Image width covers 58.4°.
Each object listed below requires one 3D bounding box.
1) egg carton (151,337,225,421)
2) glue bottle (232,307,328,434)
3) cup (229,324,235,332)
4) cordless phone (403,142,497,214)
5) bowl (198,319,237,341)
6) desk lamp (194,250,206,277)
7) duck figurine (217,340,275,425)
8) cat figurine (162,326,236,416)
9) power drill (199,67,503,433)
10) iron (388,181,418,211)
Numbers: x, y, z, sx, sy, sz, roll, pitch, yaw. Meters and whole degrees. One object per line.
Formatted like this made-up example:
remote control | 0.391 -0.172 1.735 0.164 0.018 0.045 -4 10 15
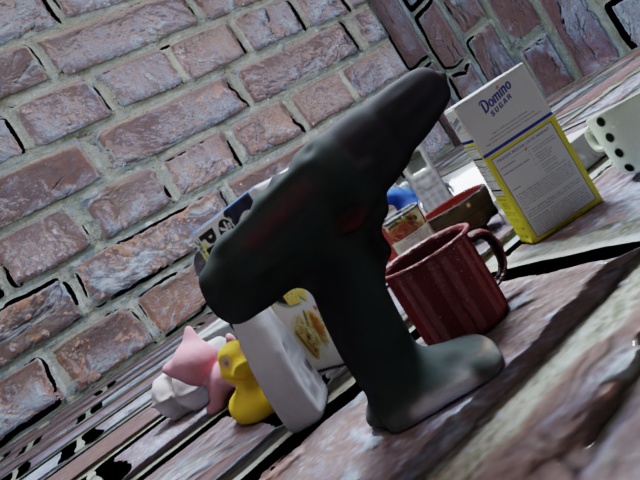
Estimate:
egg carton | -0.191 0.215 0.900 0.107 0.069 0.150 -31 4 26
glue bottle | -0.053 0.090 0.534 0.037 0.173 0.078 -32 4 10
cup | -0.059 0.122 0.802 0.091 0.095 0.118 -30 4 31
cordless phone | 0.211 -0.112 0.943 0.147 0.185 0.094 -31 4 16
bowl | -0.152 0.174 1.096 0.167 0.075 0.167 -32 3 3
desk lamp | -0.073 0.053 0.916 0.117 0.213 0.204 -30 4 37
duck figurine | -0.083 0.153 0.652 0.077 0.086 0.104 -33 4 -15
cat figurine | -0.146 0.166 0.767 0.127 0.118 0.067 -30 4 33
power drill | 0.038 0.020 0.418 0.229 0.208 0.075 -32 4 5
iron | 0.111 -0.028 1.028 0.258 0.141 0.118 -33 4 -8
